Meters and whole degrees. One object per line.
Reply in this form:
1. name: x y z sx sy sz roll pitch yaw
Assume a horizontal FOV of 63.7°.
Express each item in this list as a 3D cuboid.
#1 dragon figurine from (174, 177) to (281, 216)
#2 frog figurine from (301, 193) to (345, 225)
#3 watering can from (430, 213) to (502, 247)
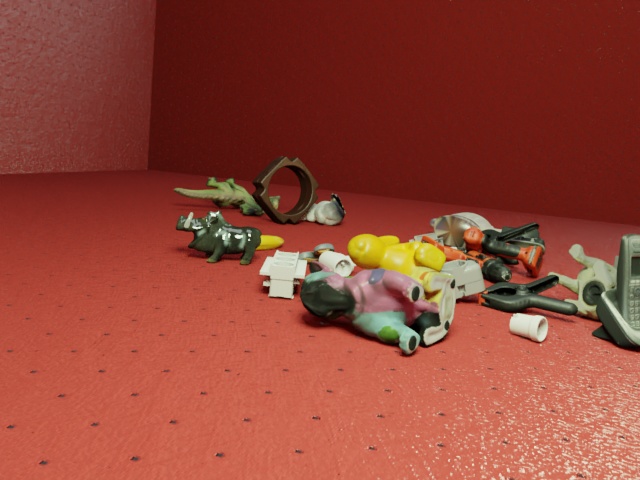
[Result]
1. dragon figurine: -0.317 -0.150 1.944 0.245 0.121 0.412 23 20 37
2. frog figurine: 0.006 -0.094 1.863 0.158 0.122 0.139 -29 12 12
3. watering can: 0.517 -0.031 1.685 0.348 0.103 0.225 11 12 31
